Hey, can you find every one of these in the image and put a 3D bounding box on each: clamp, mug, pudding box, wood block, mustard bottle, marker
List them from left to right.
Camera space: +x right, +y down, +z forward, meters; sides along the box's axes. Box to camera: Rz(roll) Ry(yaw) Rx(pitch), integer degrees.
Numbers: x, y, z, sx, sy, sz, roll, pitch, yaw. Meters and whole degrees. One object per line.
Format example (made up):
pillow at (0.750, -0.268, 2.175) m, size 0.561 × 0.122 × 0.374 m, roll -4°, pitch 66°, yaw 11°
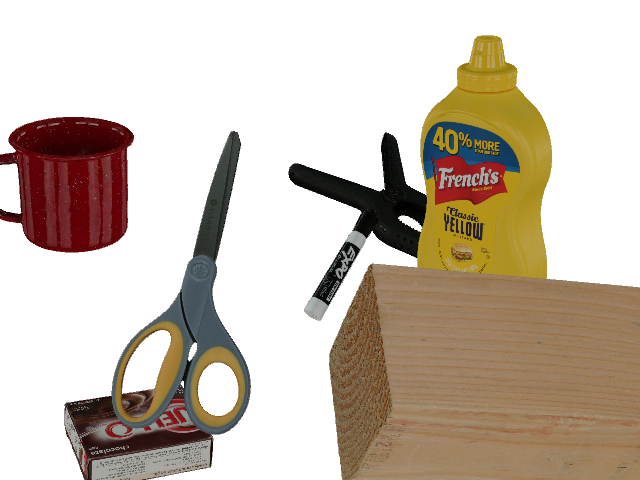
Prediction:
mug at (-0.202, -0.041, 0.822) m, size 0.117 × 0.081 × 0.093 m, roll -5°, pitch 26°, yaw -19°
pudding box at (-0.161, 0.172, 0.943) m, size 0.113 × 0.039 × 0.090 m, roll -8°, pitch 26°, yaw -23°
marker at (0.022, 0.021, 1.016) m, size 0.020 × 0.121 × 0.020 m, roll 28°, pitch -18°, yaw 10°
clamp at (0.071, -0.045, 1.260) m, size 0.164 × 0.036 × 0.210 m, roll -16°, pitch 52°, yaw -29°
mustard bottle at (0.116, -0.049, 0.756) m, size 0.096 × 0.192 × 0.058 m, roll 18°, pitch 29°, yaw 39°
wood block at (0.117, 0.081, 0.580) m, size 0.206 × 0.091 × 0.090 m, roll 5°, pitch -41°, yaw -14°

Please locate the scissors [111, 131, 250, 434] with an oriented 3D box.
scissors at (-0.063, 0.036, 0.687) m, size 0.096 × 0.201 × 0.016 m, roll 27°, pitch -10°, yaw 6°
